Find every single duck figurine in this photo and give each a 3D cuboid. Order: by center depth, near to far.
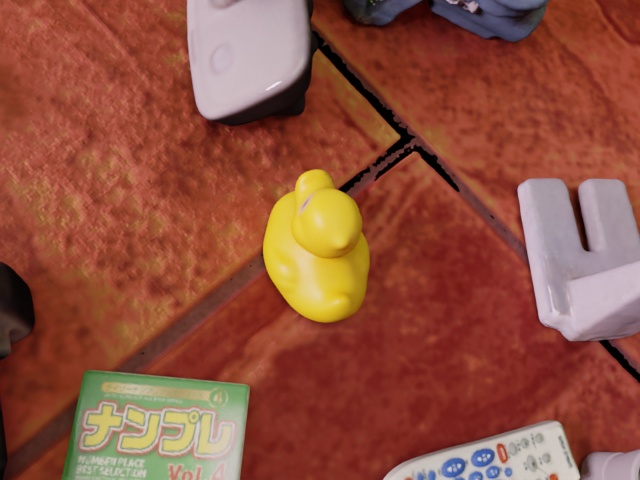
[{"bbox_3d":[0.004,0.001,0.394,0.078,0.086,0.104,-12,74,-16],"label":"duck figurine"}]

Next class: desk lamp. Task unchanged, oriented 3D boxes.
[{"bbox_3d":[0.235,0.015,0.371,0.118,0.213,0.203,-1,72,-12],"label":"desk lamp"}]

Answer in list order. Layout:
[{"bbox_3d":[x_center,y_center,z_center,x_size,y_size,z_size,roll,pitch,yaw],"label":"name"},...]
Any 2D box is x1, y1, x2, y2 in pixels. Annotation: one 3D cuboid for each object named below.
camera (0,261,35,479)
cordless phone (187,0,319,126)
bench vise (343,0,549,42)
[{"bbox_3d":[-0.234,0.083,0.307,0.143,0.100,0.137,-13,74,-16],"label":"camera"},{"bbox_3d":[-0.044,-0.178,0.392,0.094,0.185,0.147,-7,73,-14],"label":"cordless phone"},{"bbox_3d":[0.112,-0.238,0.427,0.208,0.219,0.121,-7,73,-14],"label":"bench vise"}]
